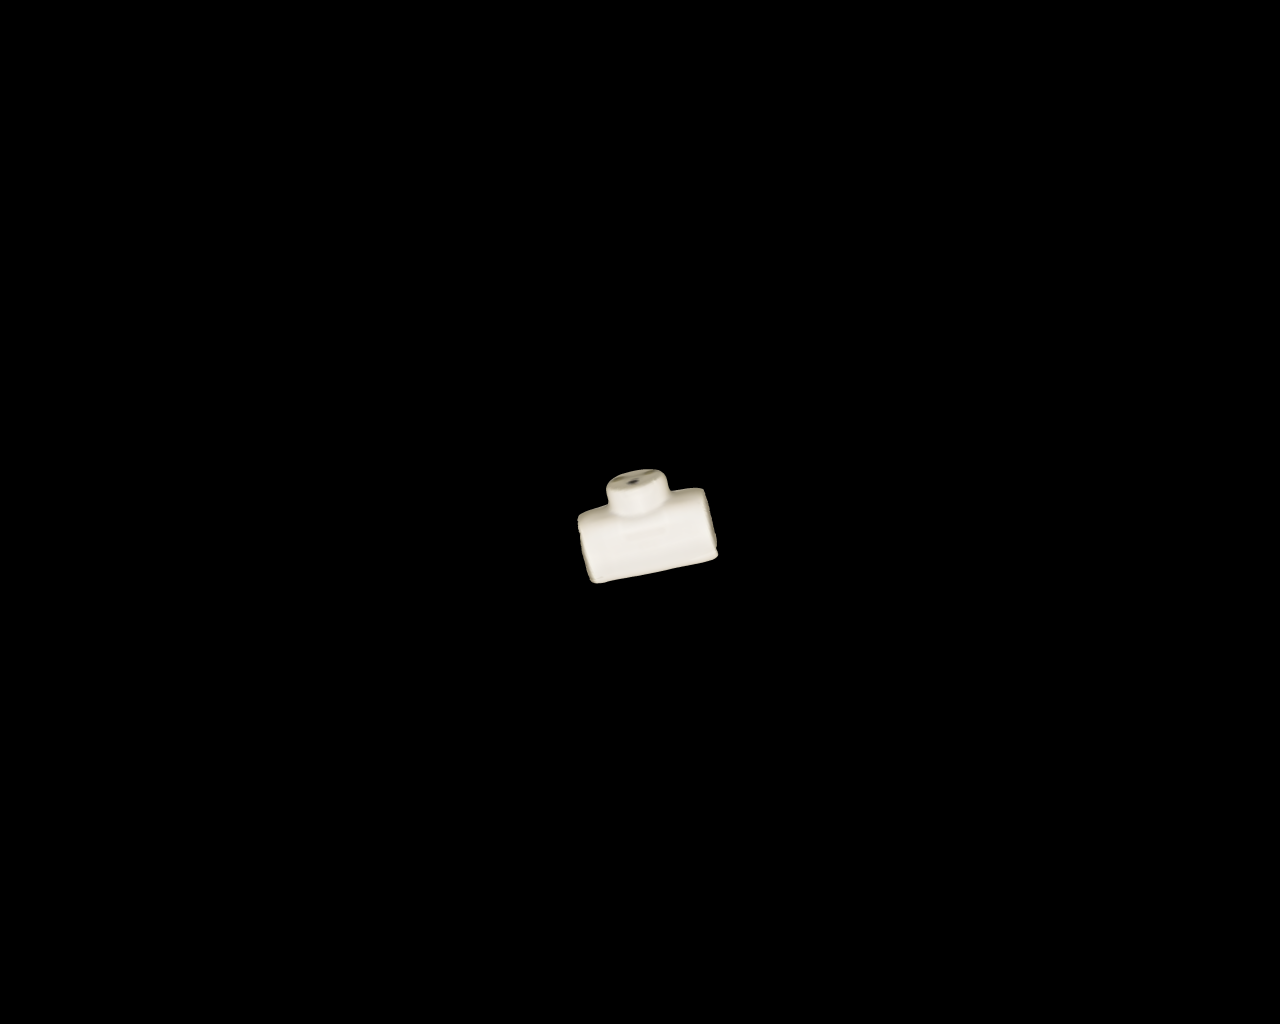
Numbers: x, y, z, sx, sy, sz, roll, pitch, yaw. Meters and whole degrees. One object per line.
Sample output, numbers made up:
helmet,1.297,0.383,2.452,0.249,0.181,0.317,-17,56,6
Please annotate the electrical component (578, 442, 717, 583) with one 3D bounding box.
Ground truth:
electrical component,0.001,-0.003,0.650,0.077,0.079,0.043,-13,16,4
